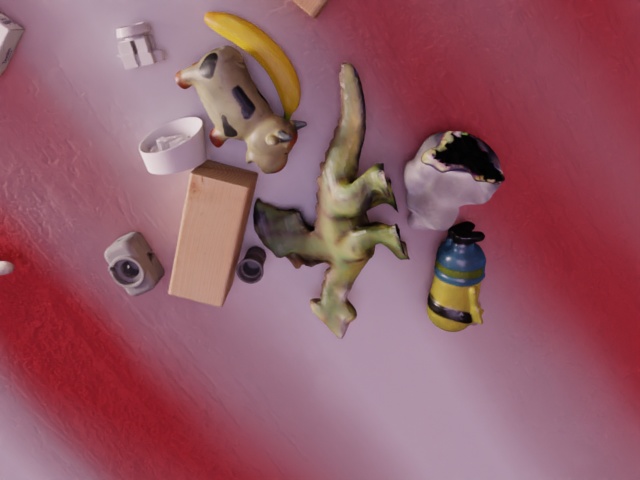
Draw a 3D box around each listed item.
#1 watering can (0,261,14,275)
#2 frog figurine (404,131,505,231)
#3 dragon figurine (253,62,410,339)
[{"bbox_3d":[-0.697,0.089,0.878,0.348,0.106,0.221,13,112,0],"label":"watering can"},{"bbox_3d":[0.194,-0.083,0.784,0.137,0.125,0.156,3,148,-6],"label":"frog figurine"},{"bbox_3d":[0.002,-0.040,0.801,0.242,0.124,0.407,-14,102,17],"label":"dragon figurine"}]
